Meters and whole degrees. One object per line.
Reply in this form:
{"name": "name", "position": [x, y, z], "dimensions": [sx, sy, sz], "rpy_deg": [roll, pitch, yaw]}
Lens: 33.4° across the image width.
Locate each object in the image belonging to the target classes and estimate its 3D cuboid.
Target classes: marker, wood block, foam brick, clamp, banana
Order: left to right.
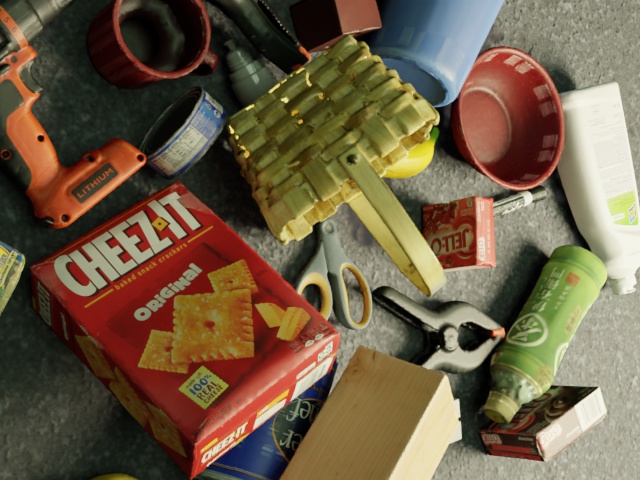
{"name": "clamp", "position": [-0.084, -0.240, 1.011], "dimensions": [0.209, 0.036, 0.164], "rpy_deg": [41, 20, -41]}
{"name": "foam brick", "position": [0.016, -0.225, 1.075], "dimensions": [0.052, 0.078, 0.051], "rpy_deg": [-16, 92, -33]}
{"name": "wood block", "position": [0.032, 0.208, 0.921], "dimensions": [0.206, 0.091, 0.090], "rpy_deg": [-57, 147, -28]}
{"name": "banana", "position": [0.049, -0.102, 1.110], "dimensions": [0.197, 0.037, 0.069], "rpy_deg": [12, 55, -35]}
{"name": "clamp", "position": [0.122, 0.096, 1.133], "dimensions": [0.171, 0.039, 0.120], "rpy_deg": [-13, 98, -36]}
{"name": "marker", "position": [0.215, -0.041, 1.220], "dimensions": [0.120, 0.020, 0.020], "rpy_deg": [-19, 95, -33]}

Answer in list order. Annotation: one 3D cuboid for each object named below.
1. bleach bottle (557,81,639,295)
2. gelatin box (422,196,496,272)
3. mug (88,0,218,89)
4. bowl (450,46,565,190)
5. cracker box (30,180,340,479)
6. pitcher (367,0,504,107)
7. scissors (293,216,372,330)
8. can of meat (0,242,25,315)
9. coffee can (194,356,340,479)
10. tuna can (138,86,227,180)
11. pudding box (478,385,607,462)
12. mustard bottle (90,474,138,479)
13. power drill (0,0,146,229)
{"name": "bleach bottle", "position": [0.333, -0.057, 1.273], "dimensions": [0.102, 0.068, 0.251], "rpy_deg": [-16, 96, -33]}
{"name": "gelatin box", "position": [0.145, -0.005, 1.127], "dimensions": [0.030, 0.089, 0.073], "rpy_deg": [4, 83, -33]}
{"name": "mug", "position": [-0.147, -0.178, 0.961], "dimensions": [0.117, 0.082, 0.093], "rpy_deg": [20, 74, -29]}
{"name": "bowl", "position": [0.199, -0.132, 1.197], "dimensions": [0.161, 0.055, 0.162], "rpy_deg": [4, 82, -33]}
{"name": "cracker box", "position": [-0.114, 0.067, 0.897], "dimensions": [0.164, 0.072, 0.214], "rpy_deg": [-34, 66, -31]}
{"name": "pitcher", "position": [0.129, -0.273, 1.126], "dimensions": [0.149, 0.145, 0.242], "rpy_deg": [24, 73, 0]}
{"name": "scissors", "position": [-0.007, 0.001, 1.073], "dimensions": [0.096, 0.016, 0.202], "rpy_deg": [-22, 91, -28]}
{"name": "can of meat", "position": [-0.297, 0.035, 0.856], "dimensions": [0.083, 0.058, 0.102], "rpy_deg": [34, 68, -28]}
{"name": "coffee can", "position": [-0.050, 0.162, 0.974], "dimensions": [0.102, 0.103, 0.140], "rpy_deg": [27, 70, -28]}
{"name": "tuna can", "position": [-0.124, -0.096, 0.965], "dimensions": [0.033, 0.086, 0.086], "rpy_deg": [41, 65, -24]}
{"name": "pudding box", "position": [0.245, 0.199, 1.170], "dimensions": [0.113, 0.090, 0.039], "rpy_deg": [-25, 100, -33]}
{"name": "mustard bottle", "position": [-0.166, 0.255, 0.915], "dimensions": [0.191, 0.058, 0.096], "rpy_deg": [31, 72, -27]}
{"name": "power drill", "position": [-0.234, -0.118, 0.901], "dimensions": [0.184, 0.057, 0.187], "rpy_deg": [-42, 106, -15]}
